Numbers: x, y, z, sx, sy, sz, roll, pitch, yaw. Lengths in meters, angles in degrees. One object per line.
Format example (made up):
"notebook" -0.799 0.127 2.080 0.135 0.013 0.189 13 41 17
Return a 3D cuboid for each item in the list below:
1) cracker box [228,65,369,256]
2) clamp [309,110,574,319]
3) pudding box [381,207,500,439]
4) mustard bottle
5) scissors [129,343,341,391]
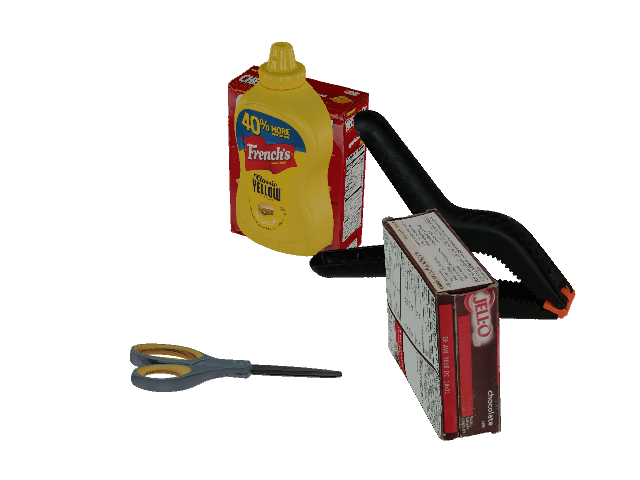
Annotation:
"cracker box" -0.031 -0.092 1.324 0.164 0.214 0.072 17 36 23
"clamp" 0.095 -0.004 0.811 0.210 0.165 0.036 21 43 15
"pudding box" 0.067 0.044 0.598 0.039 0.090 0.113 -9 24 -11
"mustard bottle" -0.033 -0.085 0.957 0.096 0.192 0.058 23 37 32
"scissors" -0.087 0.125 0.991 0.202 0.016 0.096 8 17 11
